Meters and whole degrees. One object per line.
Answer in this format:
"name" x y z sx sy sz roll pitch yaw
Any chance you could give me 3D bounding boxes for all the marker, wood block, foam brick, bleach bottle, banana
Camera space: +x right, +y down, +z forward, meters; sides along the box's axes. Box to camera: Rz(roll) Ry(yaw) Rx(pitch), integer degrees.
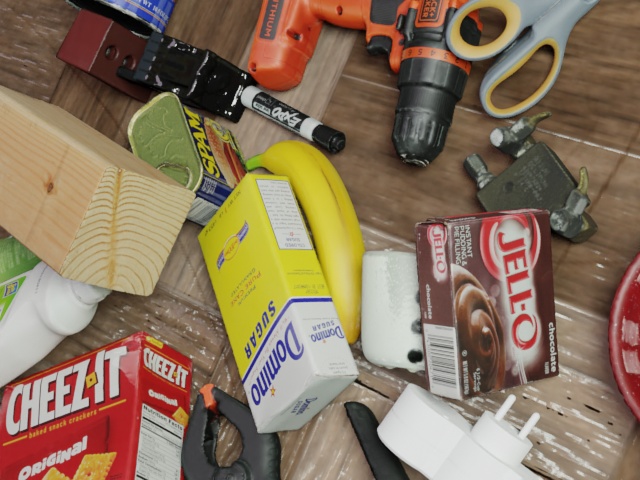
"marker" -0.022 -0.099 0.877 0.121 0.020 0.020 32 94 40
"wood block" -0.206 -0.045 0.846 0.206 0.090 0.091 32 99 40
"foam brick" -0.190 -0.169 0.982 0.051 0.078 0.053 28 91 38
"bleach bottle" -0.273 0.084 0.910 0.251 0.068 0.102 -25 41 31
"banana" 0.000 -0.014 0.832 0.070 0.037 0.198 -60 44 40

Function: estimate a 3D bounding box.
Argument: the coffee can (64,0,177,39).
"coffee can" -0.167 -0.270 0.982 0.103 0.102 0.140 20 87 37

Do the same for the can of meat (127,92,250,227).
"can of meat" -0.103 -0.060 0.884 0.057 0.083 0.102 -34 59 21

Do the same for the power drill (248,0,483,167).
"power drill" 0.035 -0.152 0.838 0.188 0.057 0.184 9 79 34

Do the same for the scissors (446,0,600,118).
"scissors" 0.168 -0.179 0.752 0.096 0.016 0.202 35 100 -5

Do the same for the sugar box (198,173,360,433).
"sugar box" -0.036 0.047 0.809 0.093 0.048 0.176 -49 49 42

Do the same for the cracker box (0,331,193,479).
"cracker box" -0.189 0.196 0.839 0.164 0.072 0.213 -22 49 26

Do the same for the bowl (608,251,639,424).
"bowl" 0.255 0.058 0.620 0.162 0.055 0.162 -11 69 31

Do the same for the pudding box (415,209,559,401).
"pudding box" 0.108 0.039 0.683 0.039 0.089 0.113 5 101 55

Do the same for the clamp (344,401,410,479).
"clamp" 0.051 0.214 0.695 0.210 0.036 0.164 29 65 31

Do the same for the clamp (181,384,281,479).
"clamp" -0.067 0.192 0.799 0.120 0.039 0.171 -29 55 -3
